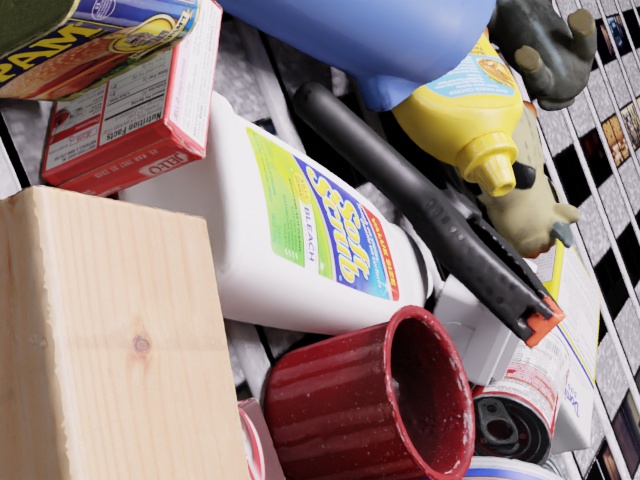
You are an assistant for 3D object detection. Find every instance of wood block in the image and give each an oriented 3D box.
[{"bbox_3d":[-0.082,0.097,0.369,0.090,0.090,0.206,11,64,-56],"label":"wood block"}]

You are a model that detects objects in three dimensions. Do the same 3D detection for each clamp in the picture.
[{"bbox_3d":[0.073,-0.018,0.675,0.164,0.036,0.210,24,24,-47],"label":"clamp"}]

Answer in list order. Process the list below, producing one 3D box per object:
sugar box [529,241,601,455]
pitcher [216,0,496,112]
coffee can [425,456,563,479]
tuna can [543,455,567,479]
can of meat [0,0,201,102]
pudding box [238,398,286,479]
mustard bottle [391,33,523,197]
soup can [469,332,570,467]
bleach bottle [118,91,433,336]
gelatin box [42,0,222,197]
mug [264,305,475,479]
[{"bbox_3d":[0.195,0.082,0.892,0.093,0.048,0.176,55,36,-26],"label":"sugar box"},{"bbox_3d":[-0.008,-0.187,0.617,0.242,0.145,0.149,12,42,-53],"label":"pitcher"},{"bbox_3d":[0.091,0.206,0.585,0.102,0.103,0.140,46,38,-37],"label":"coffee can"},{"bbox_3d":[0.155,0.198,0.767,0.086,0.034,0.086,36,44,-46],"label":"tuna can"},{"bbox_3d":[-0.109,-0.093,0.422,0.083,0.102,0.057,-9,80,-62],"label":"can of meat"},{"bbox_3d":[-0.044,0.135,0.463,0.089,0.039,0.113,-17,89,-62],"label":"pudding box"},{"bbox_3d":[0.088,-0.111,0.744,0.096,0.058,0.192,-5,57,-31],"label":"mustard bottle"},{"bbox_3d":[0.137,0.110,0.753,0.068,0.069,0.102,62,30,-15],"label":"soup can"},{"bbox_3d":[-0.004,0.001,0.588,0.250,0.068,0.102,18,56,-58],"label":"bleach bottle"},{"bbox_3d":[-0.083,-0.066,0.478,0.030,0.073,0.089,39,42,-44],"label":"gelatin box"},{"bbox_3d":[0.030,0.099,0.565,0.117,0.082,0.093,60,31,-19],"label":"mug"}]
